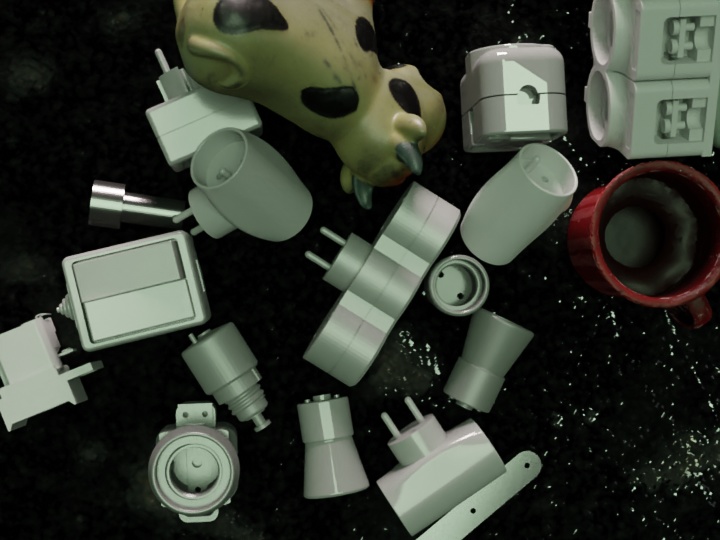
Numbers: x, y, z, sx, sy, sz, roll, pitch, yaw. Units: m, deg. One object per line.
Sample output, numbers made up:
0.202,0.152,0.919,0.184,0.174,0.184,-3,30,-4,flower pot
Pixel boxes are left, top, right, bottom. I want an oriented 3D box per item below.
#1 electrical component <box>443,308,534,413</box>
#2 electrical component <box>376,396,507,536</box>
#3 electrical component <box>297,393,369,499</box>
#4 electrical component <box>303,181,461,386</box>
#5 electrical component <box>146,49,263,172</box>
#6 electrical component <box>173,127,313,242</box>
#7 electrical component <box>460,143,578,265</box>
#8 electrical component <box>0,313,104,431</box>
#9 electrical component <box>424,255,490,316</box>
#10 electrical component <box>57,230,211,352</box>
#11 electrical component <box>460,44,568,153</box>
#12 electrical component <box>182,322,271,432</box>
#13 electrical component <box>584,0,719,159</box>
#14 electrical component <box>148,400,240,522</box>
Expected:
0.084,0.063,0.725,0.044,0.044,0.065,25,92,-4,electrical component
0.044,0.123,0.718,0.077,0.044,0.079,-33,92,-4,electrical component
-0.021,0.115,0.715,0.044,0.044,0.065,-9,85,-5,electrical component
0.000,0.000,0.712,0.074,0.052,0.138,32,87,-4,electrical component
-0.109,-0.113,0.706,0.066,0.047,0.076,-24,91,-5,electrical component
-0.084,-0.046,0.695,0.079,0.077,0.043,-28,54,17,electrical component
0.115,-0.048,0.716,0.079,0.077,0.043,-27,72,-41,electrical component
-0.213,0.065,0.699,0.081,0.042,0.063,-22,90,-5,electrical component
0.063,0.010,0.720,0.040,0.046,0.040,0,90,-5,electrical component
-0.150,0.015,0.694,0.096,0.061,0.061,-14,91,-5,electrical component
0.098,-0.112,0.699,0.054,0.095,0.059,-3,89,-4,electrical component
-0.085,0.071,0.710,0.040,0.040,0.078,-32,93,-4,electrical component
0.185,-0.155,0.685,0.062,0.089,0.150,-4,114,-4,electrical component
-0.107,0.127,0.699,0.058,0.057,0.078,-2,89,-5,electrical component
